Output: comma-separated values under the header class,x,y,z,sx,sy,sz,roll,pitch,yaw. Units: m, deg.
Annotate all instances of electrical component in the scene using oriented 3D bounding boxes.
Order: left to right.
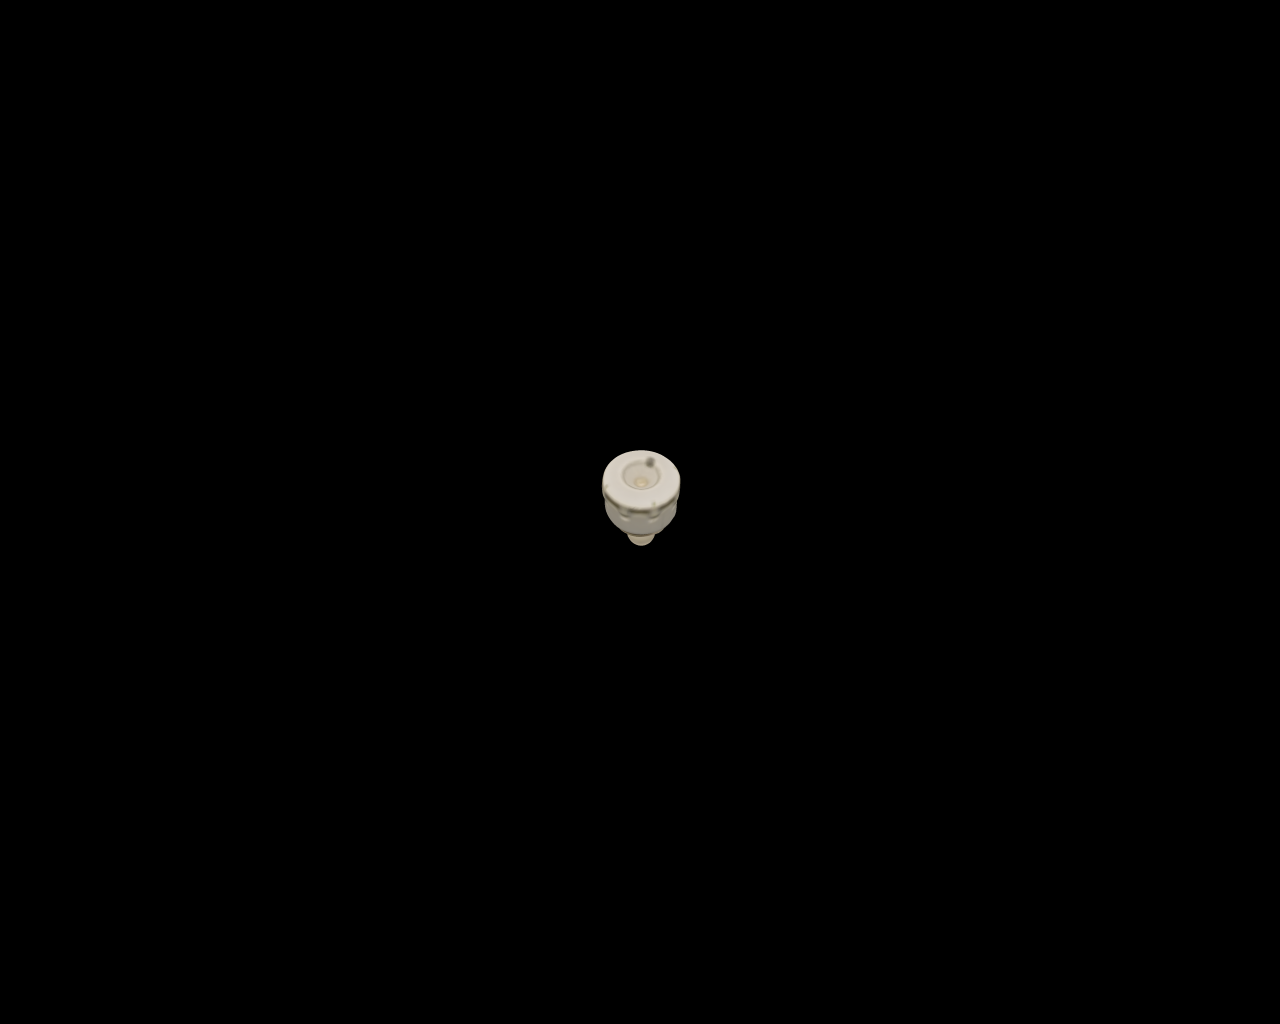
class,x,y,z,sx,sy,sz,roll,pitch,yaw
electrical component,0.001,-0.003,0.650,0.048,0.048,0.062,0,-39,0
